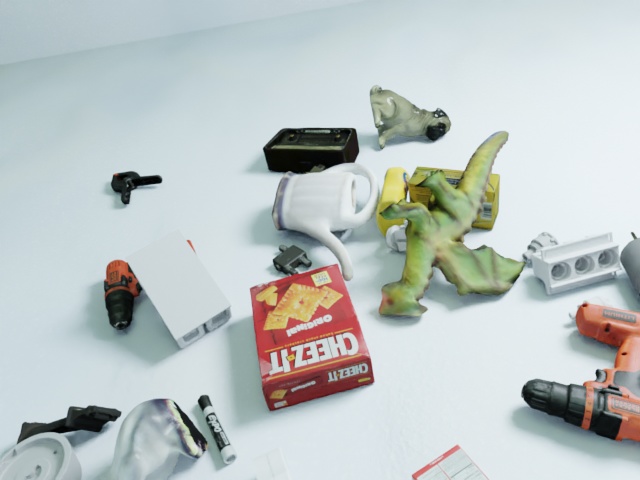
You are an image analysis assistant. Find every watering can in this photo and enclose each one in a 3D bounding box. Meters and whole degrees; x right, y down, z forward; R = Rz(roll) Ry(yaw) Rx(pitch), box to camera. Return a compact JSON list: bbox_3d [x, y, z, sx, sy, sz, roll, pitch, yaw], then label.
[{"bbox_3d":[0.003,-0.053,1.060,0.224,0.101,0.356,0,41,17],"label":"watering can"}]

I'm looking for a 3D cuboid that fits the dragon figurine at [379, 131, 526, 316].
[{"bbox_3d":[0.252,-0.014,0.905,0.413,0.120,0.244,-34,79,-12],"label":"dragon figurine"}]

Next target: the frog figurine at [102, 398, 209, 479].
[{"bbox_3d":[-0.237,0.287,0.663,0.161,0.122,0.137,-34,8,-15],"label":"frog figurine"}]
